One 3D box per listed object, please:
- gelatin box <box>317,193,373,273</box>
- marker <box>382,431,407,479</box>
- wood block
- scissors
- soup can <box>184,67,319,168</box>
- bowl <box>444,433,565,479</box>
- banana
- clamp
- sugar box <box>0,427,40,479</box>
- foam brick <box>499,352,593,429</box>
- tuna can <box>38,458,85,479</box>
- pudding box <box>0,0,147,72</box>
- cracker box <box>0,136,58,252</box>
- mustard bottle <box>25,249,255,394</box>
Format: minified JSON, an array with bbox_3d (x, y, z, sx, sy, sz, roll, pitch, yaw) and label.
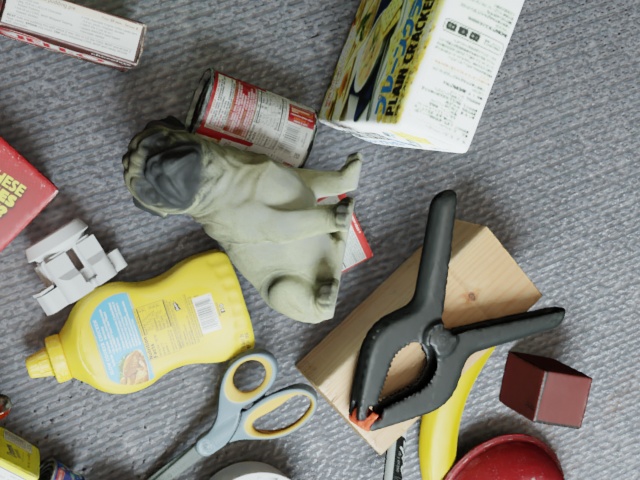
[{"bbox_3d":[-0.007,0.001,0.974,0.089,0.030,0.073,-28,104,-10],"label":"gelatin box"},{"bbox_3d":[0.070,0.203,0.995,0.020,0.020,0.121,21,56,-17],"label":"marker"},{"bbox_3d":[0.089,0.085,0.979,0.206,0.090,0.090,-43,105,-7],"label":"wood block"},{"bbox_3d":[-0.101,0.162,0.944,0.202,0.016,0.096,-22,108,6],"label":"scissors"},{"bbox_3d":[-0.060,-0.100,0.927,0.102,0.069,0.068,19,91,-17],"label":"soup can"},{"bbox_3d":[0.187,0.272,1.030,0.161,0.055,0.162,-7,106,-25],"label":"bowl"},{"bbox_3d":[0.132,0.163,1.028,0.069,0.037,0.198,22,91,-17],"label":"banana"},{"bbox_3d":[0.094,0.072,0.913,0.210,0.036,0.164,-41,103,-11],"label":"clamp"},{"bbox_3d":[-0.297,0.251,0.889,0.048,0.093,0.176,34,86,-15],"label":"sugar box"},{"bbox_3d":[0.216,0.144,1.028,0.051,0.078,0.053,10,95,-18],"label":"foam brick"},{"bbox_3d":[-0.236,0.231,0.907,0.033,0.086,0.086,35,86,-18],"label":"tuna can"},{"bbox_3d":[-0.203,-0.171,0.867,0.113,0.090,0.039,13,92,-17],"label":"pudding box"},{"bbox_3d":[-0.345,-0.019,0.856,0.164,0.072,0.213,44,83,-17],"label":"cracker box"},{"bbox_3d":[-0.159,0.080,0.925,0.191,0.058,0.096,-18,99,-13],"label":"mustard bottle"}]
